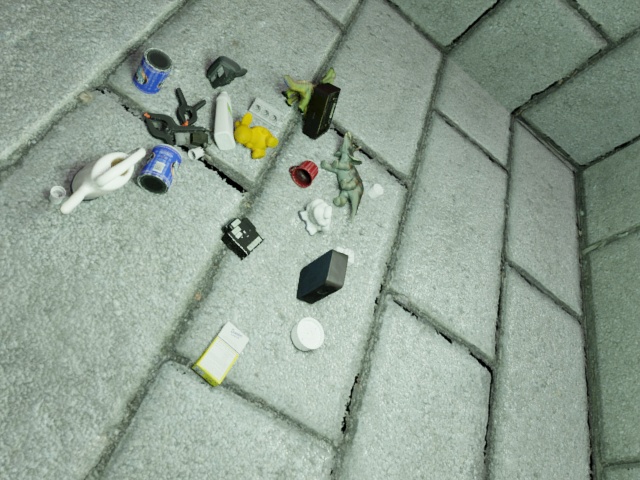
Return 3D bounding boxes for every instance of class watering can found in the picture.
[{"bbox_3d":[-0.652,-0.166,1.488,0.102,0.223,0.355,58,43,-22],"label":"watering can"}]

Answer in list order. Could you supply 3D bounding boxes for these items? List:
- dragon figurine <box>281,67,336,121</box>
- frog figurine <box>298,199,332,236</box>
[{"bbox_3d":[-0.034,-0.660,2.212,0.244,0.406,0.123,-44,78,-6],"label":"dragon figurine"},{"bbox_3d":[0.006,-0.100,1.993,0.122,0.157,0.140,7,61,-37],"label":"frog figurine"}]
